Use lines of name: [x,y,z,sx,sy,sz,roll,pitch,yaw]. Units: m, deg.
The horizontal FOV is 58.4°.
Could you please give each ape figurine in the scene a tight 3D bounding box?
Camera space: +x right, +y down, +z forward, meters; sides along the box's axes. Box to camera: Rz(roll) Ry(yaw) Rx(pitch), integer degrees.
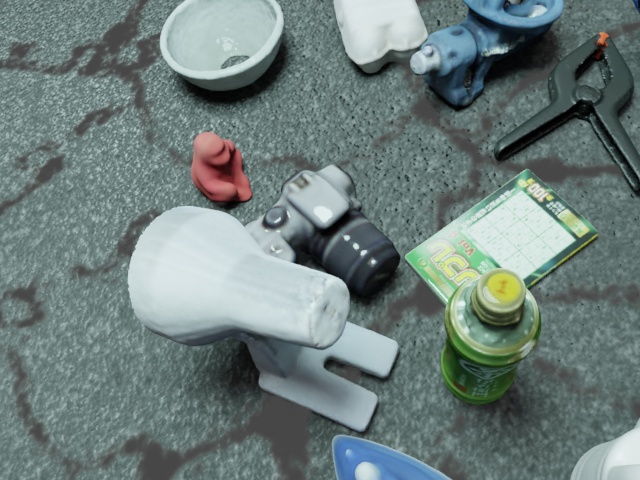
ape figurine: [-0.123,-0.091,0.681,0.076,0.092,0.078,13,67,16]

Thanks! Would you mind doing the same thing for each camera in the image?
camera: [0.006,0.002,0.606,0.143,0.101,0.136,-41,64,-11]

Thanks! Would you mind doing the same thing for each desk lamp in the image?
desk lamp: [-0.041,0.069,0.517,0.202,0.214,0.118,18,68,18]

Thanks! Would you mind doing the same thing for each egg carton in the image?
egg carton: [0.076,-0.296,0.761,0.107,0.069,0.150,-15,62,2]

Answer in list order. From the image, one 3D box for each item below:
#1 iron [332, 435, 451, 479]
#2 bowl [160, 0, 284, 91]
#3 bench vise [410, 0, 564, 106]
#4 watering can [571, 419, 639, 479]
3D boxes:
iron: [0.089,0.244,0.447,0.119,0.142,0.257,-43,64,-12]
bowl: [-0.125,-0.260,0.776,0.167,0.075,0.167,-4,63,8]
bench vise: [0.197,-0.262,0.638,0.121,0.220,0.208,30,72,22]
watering can: [0.254,0.180,0.420,0.101,0.194,0.173,-9,62,6]
